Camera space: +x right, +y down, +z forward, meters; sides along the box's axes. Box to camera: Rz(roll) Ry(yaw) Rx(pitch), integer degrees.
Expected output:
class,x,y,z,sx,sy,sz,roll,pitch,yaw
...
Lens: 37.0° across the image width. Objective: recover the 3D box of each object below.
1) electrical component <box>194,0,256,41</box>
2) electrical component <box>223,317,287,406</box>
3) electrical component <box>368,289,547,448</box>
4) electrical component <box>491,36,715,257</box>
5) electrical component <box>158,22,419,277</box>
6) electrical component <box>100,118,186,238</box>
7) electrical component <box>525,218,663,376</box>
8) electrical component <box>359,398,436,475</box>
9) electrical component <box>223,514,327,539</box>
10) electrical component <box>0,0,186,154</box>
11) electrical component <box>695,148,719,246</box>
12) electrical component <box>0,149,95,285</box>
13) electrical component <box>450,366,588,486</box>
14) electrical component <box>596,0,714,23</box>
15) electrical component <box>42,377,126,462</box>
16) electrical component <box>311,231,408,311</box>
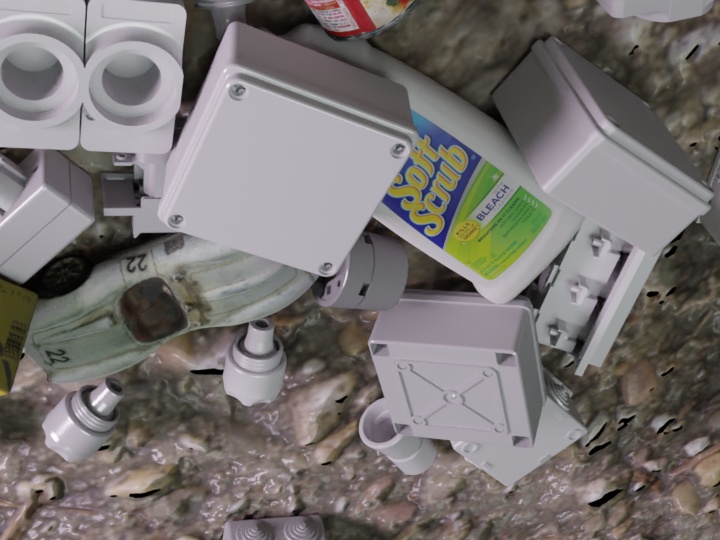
class,x,y,z,sx,sy,sz,roll,pitch,yaw
electrical component,-0.072,-0.154,0.569,0.043,0.043,0.062,-10,114,-9
electrical component,-0.073,0.061,0.755,0.043,0.043,0.062,0,127,-17
electrical component,0.072,0.071,0.770,0.109,0.056,0.108,3,135,21
electrical component,0.149,-0.077,0.666,0.109,0.108,0.056,25,120,-32
electrical component,-0.041,-0.062,0.585,0.109,0.056,0.108,18,128,-20
electrical component,-0.113,-0.057,0.645,0.081,0.042,0.063,-1,127,-17
electrical component,0.164,0.002,0.764,0.063,0.078,0.121,17,125,-2
electrical component,0.033,0.134,0.850,0.044,0.044,0.065,-31,135,9
electrical component,-0.074,0.253,0.909,0.100,0.048,0.099,0,128,-17
electrical component,-0.173,-0.114,0.566,0.150,0.061,0.089,1,128,-18
electrical component,0.316,-0.095,0.734,0.105,0.060,0.186,-4,130,-14
electrical component,-0.205,-0.043,0.624,0.066,0.047,0.077,-38,129,15
electrical component,0.122,0.119,0.860,0.100,0.048,0.100,-38,130,15
electrical component,0.181,-0.182,0.627,0.089,0.050,0.055,-13,131,-7
electrical component,-0.189,0.101,0.752,0.043,0.043,0.062,31,113,-35
electrical component,0.000,0.000,0.720,0.047,0.055,0.055,9,125,-28
